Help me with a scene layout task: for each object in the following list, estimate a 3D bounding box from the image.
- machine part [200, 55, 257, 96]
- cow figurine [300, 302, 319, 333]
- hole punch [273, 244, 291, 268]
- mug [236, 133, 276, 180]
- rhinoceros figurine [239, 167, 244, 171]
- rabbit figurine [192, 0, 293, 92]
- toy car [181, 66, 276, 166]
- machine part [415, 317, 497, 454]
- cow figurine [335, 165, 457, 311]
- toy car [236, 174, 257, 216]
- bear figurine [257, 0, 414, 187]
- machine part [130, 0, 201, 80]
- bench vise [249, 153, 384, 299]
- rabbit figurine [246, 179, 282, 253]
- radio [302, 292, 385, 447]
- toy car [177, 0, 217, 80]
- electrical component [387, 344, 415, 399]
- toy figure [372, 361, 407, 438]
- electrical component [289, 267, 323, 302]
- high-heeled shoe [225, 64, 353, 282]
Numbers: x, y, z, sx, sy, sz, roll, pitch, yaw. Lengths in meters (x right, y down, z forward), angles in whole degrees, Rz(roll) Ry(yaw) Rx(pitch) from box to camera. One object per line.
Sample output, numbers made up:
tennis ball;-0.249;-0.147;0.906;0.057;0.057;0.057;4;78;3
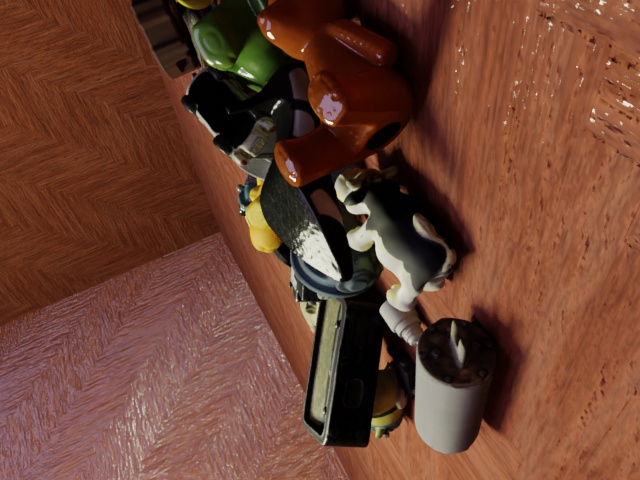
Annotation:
machine part;-0.122;-0.240;0.877;0.202;0.087;0.200;54;163;36
cow figurine;0.013;0.137;1.037;0.127;0.085;0.195;62;169;-14
hole punch;-0.019;0.013;0.966;0.115;0.092;0.142;37;-179;-32
mug;-0.074;-0.147;0.772;0.110;0.107;0.080;14;161;28
rhinoceros figurine;-0.168;-0.221;1.043;0.190;0.073;0.112;52;168;-3
rabbit figurine;-0.068;-0.214;0.658;0.170;0.121;0.159;55;177;-26
toy car;-0.120;-0.167;0.702;0.056;0.073;0.202;32;-166;-50
machine part;0.140;0.160;0.574;0.079;0.079;0.242;55;164;39
cow figurine;0.070;-0.021;0.543;0.167;0.068;0.098;57;159;21
toy car;-0.109;-0.095;1.091;0.161;0.109;0.103;108;160;-87
bear figurine;-0.006;-0.164;0.474;0.196;0.132;0.120;58;143;11
machine part;-0.255;-0.357;0.884;0.179;0.056;0.179;-26;-86;-89
bench vise;0.009;-0.005;0.712;0.224;0.129;0.240;59;160;29
rabbit figurine;-0.074;-0.052;0.877;0.173;0.122;0.162;124;147;-51
radio;0.035;0.193;0.829;0.131;0.073;0.229;-176;94;-74
toy car;-0.219;-0.374;1.016;0.053;0.089;0.201;-126;18;-47
electrical component;0.131;0.201;0.806;0.094;0.021;0.063;49;159;53
toy figure;0.102;0.283;0.918;0.082;0.089;0.180;49;158;29
electrical component;-0.017;0.059;0.850;0.119;0.048;0.074;-140;53;-72
high-heeled shoe;0.005;-0.079;0.555;0.249;0.145;0.086;59;147;15
